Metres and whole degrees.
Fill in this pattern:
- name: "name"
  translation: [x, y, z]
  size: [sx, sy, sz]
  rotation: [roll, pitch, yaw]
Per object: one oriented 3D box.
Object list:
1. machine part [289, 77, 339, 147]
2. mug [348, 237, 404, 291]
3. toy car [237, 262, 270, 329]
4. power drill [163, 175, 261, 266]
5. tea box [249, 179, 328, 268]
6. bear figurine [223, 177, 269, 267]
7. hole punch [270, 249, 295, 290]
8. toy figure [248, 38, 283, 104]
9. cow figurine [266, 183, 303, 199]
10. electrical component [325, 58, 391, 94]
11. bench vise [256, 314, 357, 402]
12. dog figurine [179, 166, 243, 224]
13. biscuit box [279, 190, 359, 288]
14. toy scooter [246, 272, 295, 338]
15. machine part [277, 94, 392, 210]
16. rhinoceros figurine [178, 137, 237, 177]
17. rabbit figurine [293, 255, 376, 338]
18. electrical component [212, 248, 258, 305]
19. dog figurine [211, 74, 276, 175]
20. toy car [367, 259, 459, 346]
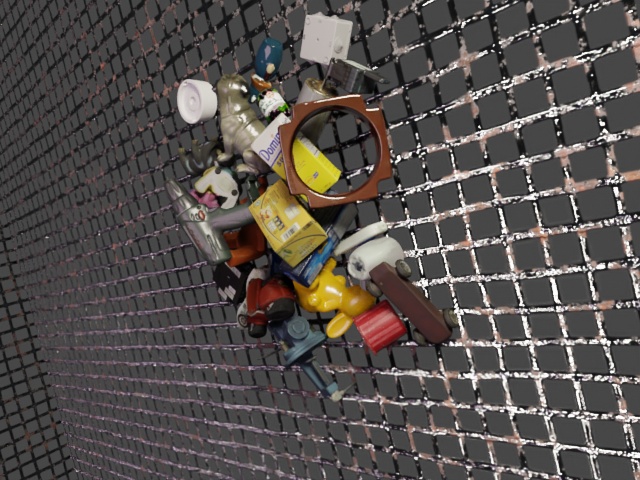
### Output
- name: "machine part"
  translation: [-0.027, -0.248, 1.134]
  size: [0.079, 0.079, 0.243]
  rotation: [45, 129, 24]
- name: "mug"
  translation: [0.102, 0.052, 1.077]
  size: [0.081, 0.107, 0.109]
  rotation: [34, 120, 33]
- name: "toy car"
  translation: [-0.162, 0.147, 1.370]
  size: [0.056, 0.073, 0.201]
  rotation: [38, 124, 25]
- name: "power drill"
  translation: [-0.227, -0.070, 1.210]
  size: [0.207, 0.086, 0.232]
  rotation: [-24, 92, 8]
- name: "tea box"
  translation: [-0.067, -0.037, 1.085]
  size: [0.098, 0.068, 0.170]
  rotation: [-40, 42, 6]
- name: "bear figurine"
  translation: [-0.169, -0.047, 1.287]
  size: [0.120, 0.132, 0.195]
  rotation: [49, 138, 42]
- name: "hole punch"
  translation: [-0.081, 0.073, 1.268]
  size: [0.116, 0.092, 0.142]
  rotation: [23, 120, 41]
- name: "toy figure"
  translation: [-0.126, -0.371, 1.204]
  size: [0.058, 0.064, 0.154]
  rotation: [22, 129, -6]
- name: "cow figurine"
  translation: [-0.065, -0.046, 1.203]
  size: [0.068, 0.098, 0.167]
  rotation: [-5, 95, 60]
- name: "electrical component"
  translation: [0.077, -0.306, 1.026]
  size: [0.119, 0.075, 0.047]
  rotation: [36, 122, 27]
- name: "bench vise"
  translation: [-0.033, 0.271, 1.242]
  size: [0.241, 0.129, 0.223]
  rotation: [53, 148, 13]
- name: "dog figurine"
  translation: [-0.288, -0.104, 1.373]
  size: [0.191, 0.108, 0.219]
  rotation: [-53, 18, -3]
- name: "biscuit box"
  translation: [-0.002, -0.003, 1.110]
  size: [0.063, 0.059, 0.202]
  rotation: [24, 74, 36]
- name: "toy scooter"
  translation: [-0.118, 0.128, 1.201]
  size: [0.184, 0.075, 0.135]
  rotation: [-43, 45, 45]
- name: "machine part"
  translation: [0.029, -0.167, 1.031]
  size: [0.201, 0.087, 0.201]
  rotation: [-10, 98, 1]
- name: "rhinoceros figurine"
  translation: [-0.294, -0.207, 1.394]
  size: [0.190, 0.073, 0.112]
  rotation: [-3, 98, 43]
- name: "rabbit figurine"
  translation: [0.037, 0.129, 1.159]
  size: [0.173, 0.122, 0.162]
  rotation: [8, 111, 22]
- name: "electrical component"
  translation: [-0.226, 0.103, 1.428]
  size: [0.115, 0.058, 0.134]
  rotation: [45, 128, 27]
- name: "dog figurine"
  translation: [-0.154, -0.254, 1.177]
  size: [0.173, 0.121, 0.190]
  rotation: [19, 134, 18]
- name: "toy car"
  translation: [0.176, 0.117, 1.025]
  size: [0.202, 0.053, 0.089]
  rotation: [46, 120, -7]
